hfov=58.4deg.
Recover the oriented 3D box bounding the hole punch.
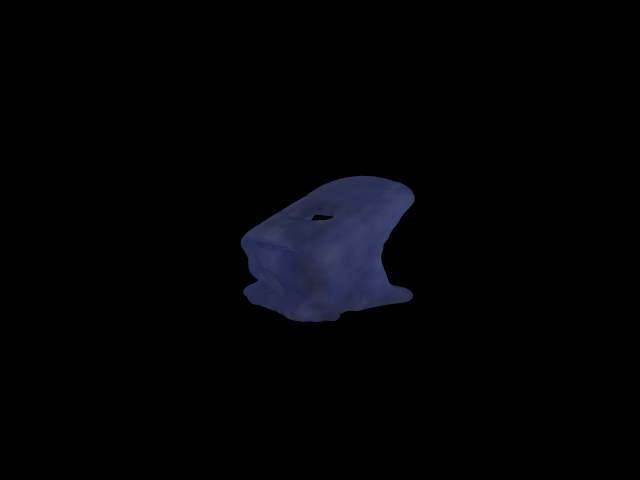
[{"bbox_3d":[0.004,0.001,0.400,0.101,0.091,0.108,-5,9,-36],"label":"hole punch"}]
